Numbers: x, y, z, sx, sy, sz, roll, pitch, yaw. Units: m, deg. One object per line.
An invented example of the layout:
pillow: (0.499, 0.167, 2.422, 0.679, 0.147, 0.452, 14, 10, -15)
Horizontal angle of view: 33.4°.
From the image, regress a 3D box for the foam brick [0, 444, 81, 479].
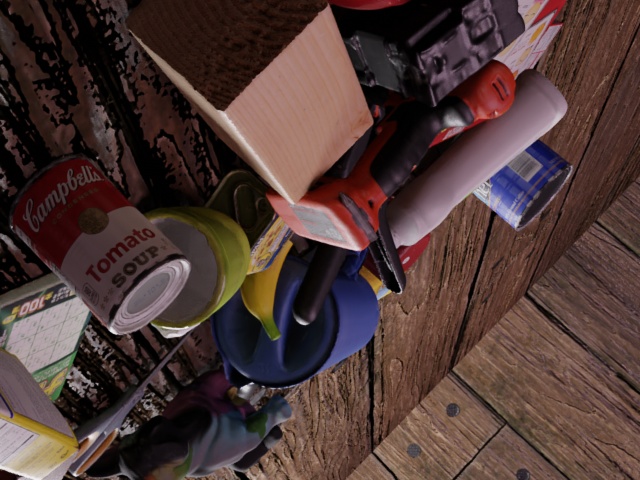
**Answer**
foam brick: (-0.254, 0.187, 0.908, 0.051, 0.053, 0.078, -56, 162, 26)

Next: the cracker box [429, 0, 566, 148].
cracker box: (0.149, -0.195, 1.009, 0.163, 0.072, 0.214, -27, 155, -48)

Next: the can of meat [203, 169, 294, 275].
can of meat: (-0.061, -0.013, 0.926, 0.102, 0.057, 0.083, -54, 164, 20)

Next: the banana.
banana: (-0.024, -0.005, 1.019, 0.197, 0.069, 0.037, -60, -168, -9)

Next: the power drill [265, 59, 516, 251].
power drill: (0.044, -0.082, 0.861, 0.187, 0.057, 0.185, -49, -151, -16)

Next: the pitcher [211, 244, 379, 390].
pitcher: (-0.007, 0.073, 1.146, 0.149, 0.145, 0.242, -10, 176, 16)

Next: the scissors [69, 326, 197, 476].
scissors: (-0.199, 0.161, 1.052, 0.202, 0.016, 0.096, -53, 163, 16)

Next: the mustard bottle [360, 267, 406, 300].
mustard bottle: (0.055, 0.056, 1.369, 0.191, 0.058, 0.096, -29, 155, -47)

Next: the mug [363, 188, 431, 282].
mug: (0.078, -0.012, 1.230, 0.093, 0.081, 0.117, -32, 158, -42)

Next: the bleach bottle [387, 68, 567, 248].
bleach bottle: (0.152, -0.076, 1.149, 0.250, 0.068, 0.103, -42, 176, -17)

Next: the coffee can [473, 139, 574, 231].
coffee can: (0.219, -0.094, 1.290, 0.102, 0.140, 0.103, -42, 163, -17)

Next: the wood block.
wood block: (-0.038, -0.108, 0.708, 0.091, 0.090, 0.206, -47, 164, -2)

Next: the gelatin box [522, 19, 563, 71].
gelatin box: (0.234, -0.225, 1.226, 0.089, 0.030, 0.073, -23, 150, -54)

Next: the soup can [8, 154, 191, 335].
soup can: (-0.141, 0.003, 0.683, 0.068, 0.102, 0.068, -42, 163, -17)

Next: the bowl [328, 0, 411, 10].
bowl: (0.058, -0.219, 0.754, 0.162, 0.055, 0.162, -43, 163, -17)

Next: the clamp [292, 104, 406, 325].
clamp: (0.042, -0.029, 1.003, 0.164, 0.036, 0.210, -3, 103, -54)

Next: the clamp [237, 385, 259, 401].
clamp: (-0.067, 0.155, 1.327, 0.120, 0.039, 0.172, -37, 161, -34)

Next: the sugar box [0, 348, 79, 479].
sugar box: (-0.225, 0.097, 0.683, 0.048, 0.093, 0.176, -42, 158, -4)

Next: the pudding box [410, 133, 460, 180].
pudding box: (0.126, -0.111, 1.203, 0.090, 0.039, 0.113, -48, 165, 1)
